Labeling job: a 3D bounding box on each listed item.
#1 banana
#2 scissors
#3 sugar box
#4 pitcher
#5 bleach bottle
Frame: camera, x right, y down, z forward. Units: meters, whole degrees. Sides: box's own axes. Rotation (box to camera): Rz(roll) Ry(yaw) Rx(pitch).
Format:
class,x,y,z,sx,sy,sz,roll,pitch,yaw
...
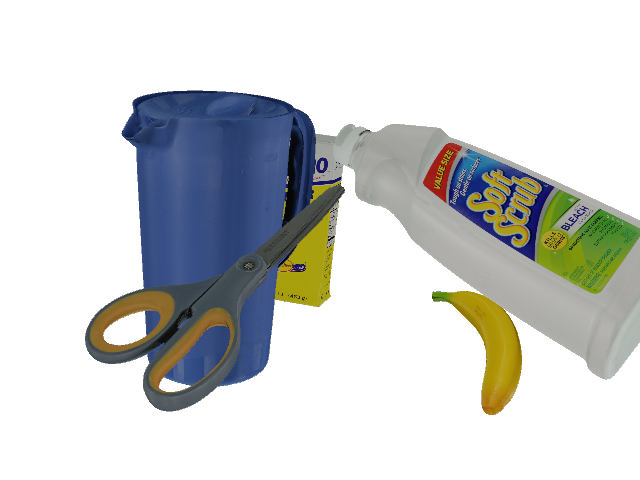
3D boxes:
class,x,y,z,sx,sy,sz,roll,pitch,yaw
banana,0.179,0.111,1.143,0.069,0.037,0.198,-24,35,3
scissors,-0.062,0.020,0.624,0.096,0.016,0.201,11,42,17
sugar box,-0.030,-0.025,1.120,0.093,0.176,0.048,8,15,14
pitcher,-0.085,-0.006,0.921,0.149,0.243,0.145,4,18,2
bleach bottle,0.109,-0.012,0.723,0.251,0.068,0.102,30,57,26
